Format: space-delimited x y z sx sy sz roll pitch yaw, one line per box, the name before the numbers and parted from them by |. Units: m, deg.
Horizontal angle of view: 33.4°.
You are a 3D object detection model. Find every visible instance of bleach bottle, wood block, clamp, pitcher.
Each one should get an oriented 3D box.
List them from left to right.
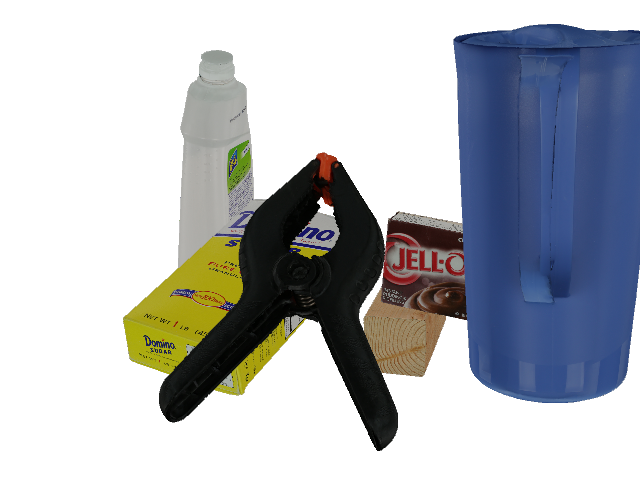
bleach bottle | -0.095 -0.060 1.001 0.068 0.251 0.102 12 35 10
clamp | -0.001 0.032 0.561 0.120 0.171 0.039 16 -27 10
wood block | 0.131 0.118 1.606 0.091 0.090 0.206 4 20 14
pitcher | 0.151 -0.018 0.703 0.149 0.243 0.145 -10 17 -27

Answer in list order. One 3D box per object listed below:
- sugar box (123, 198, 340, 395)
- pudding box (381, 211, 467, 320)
sugar box | -0.053 0.034 0.775 0.093 0.048 0.176 15 40 24
pudding box | 0.120 0.026 1.065 0.114 0.090 0.039 10 22 18
